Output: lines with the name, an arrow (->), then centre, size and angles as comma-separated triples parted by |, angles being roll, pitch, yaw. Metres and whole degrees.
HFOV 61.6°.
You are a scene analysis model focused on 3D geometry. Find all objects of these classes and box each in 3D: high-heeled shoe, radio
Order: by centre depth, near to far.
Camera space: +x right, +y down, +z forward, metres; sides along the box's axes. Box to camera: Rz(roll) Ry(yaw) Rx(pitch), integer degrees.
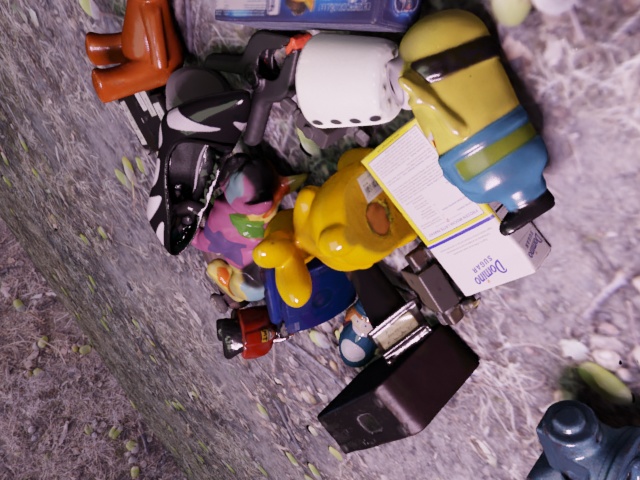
high-heeled shoe -> -0.146, -0.072, 0.643 | 0.249, 0.086, 0.145 | -20, 77, 52
radio -> 0.091, 0.201, 0.704 | 0.073, 0.131, 0.229 | 48, 146, 8

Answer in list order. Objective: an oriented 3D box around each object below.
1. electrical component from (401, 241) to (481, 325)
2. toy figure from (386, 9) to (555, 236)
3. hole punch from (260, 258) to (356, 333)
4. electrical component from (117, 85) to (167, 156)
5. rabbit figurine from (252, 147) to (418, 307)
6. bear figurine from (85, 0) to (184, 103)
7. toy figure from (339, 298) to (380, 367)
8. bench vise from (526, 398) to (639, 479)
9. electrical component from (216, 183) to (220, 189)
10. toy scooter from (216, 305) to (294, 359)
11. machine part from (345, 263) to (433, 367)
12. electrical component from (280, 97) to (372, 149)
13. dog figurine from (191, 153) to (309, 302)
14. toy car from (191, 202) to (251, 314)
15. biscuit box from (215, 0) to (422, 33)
electrical component -> 0.132, 0.048, 0.596 | 0.102, 0.045, 0.078 | 56, 175, -2
toy figure -> 0.125, -0.094, 0.429 | 0.180, 0.089, 0.082 | 54, 178, 1
hole punch -> -0.012, 0.058, 0.714 | 0.092, 0.116, 0.142 | 22, 138, 25
electrical component -> -0.230, -0.187, 0.785 | 0.134, 0.058, 0.114 | 5, 127, 47
rabbit figurine -> -0.001, -0.002, 0.596 | 0.173, 0.162, 0.121 | -8, 125, 47
bear figurine -> -0.224, -0.276, 0.633 | 0.195, 0.132, 0.120 | 98, 153, -55
toy figure -> 0.062, 0.119, 0.732 | 0.064, 0.058, 0.154 | 7, 137, -3
bench vise -> 0.310, 0.260, 0.514 | 0.241, 0.129, 0.223 | 16, 132, 51
electrical component -> -0.187, -0.101, 0.822 | 0.074, 0.048, 0.119 | 56, 146, -6
toy scooter -> -0.092, 0.140, 0.848 | 0.184, 0.135, 0.075 | 169, 97, -76
machine part -> 0.074, 0.075, 0.645 | 0.084, 0.039, 0.139 | -47, 52, 18
electrical component -> 0.008, -0.123, 0.559 | 0.094, 0.063, 0.021 | 42, 145, 11
dog figurine -> -0.084, -0.016, 0.733 | 0.191, 0.108, 0.219 | 56, 143, -5
toy car -> -0.158, 0.027, 0.872 | 0.053, 0.089, 0.201 | 18, 133, 47
biscuit box -> -0.007, -0.219, 0.475 | 0.203, 0.063, 0.059 | 20, 111, 38
